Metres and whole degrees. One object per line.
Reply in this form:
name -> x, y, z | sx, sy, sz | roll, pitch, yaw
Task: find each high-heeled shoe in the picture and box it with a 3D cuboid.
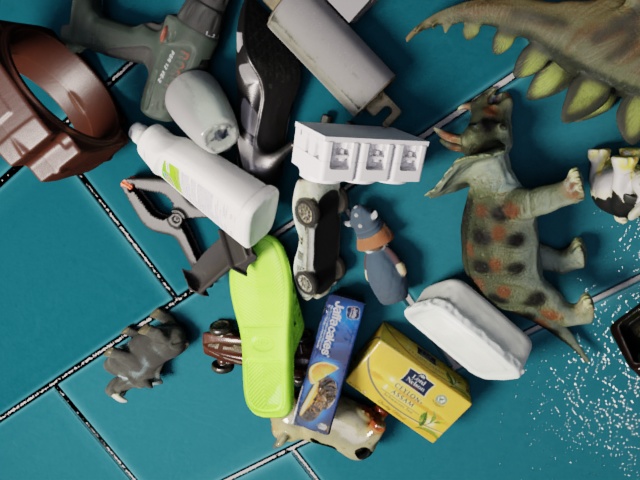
high-heeled shoe -> -0.094, -0.197, 0.764 | 0.145, 0.086, 0.248 | -20, 81, 52

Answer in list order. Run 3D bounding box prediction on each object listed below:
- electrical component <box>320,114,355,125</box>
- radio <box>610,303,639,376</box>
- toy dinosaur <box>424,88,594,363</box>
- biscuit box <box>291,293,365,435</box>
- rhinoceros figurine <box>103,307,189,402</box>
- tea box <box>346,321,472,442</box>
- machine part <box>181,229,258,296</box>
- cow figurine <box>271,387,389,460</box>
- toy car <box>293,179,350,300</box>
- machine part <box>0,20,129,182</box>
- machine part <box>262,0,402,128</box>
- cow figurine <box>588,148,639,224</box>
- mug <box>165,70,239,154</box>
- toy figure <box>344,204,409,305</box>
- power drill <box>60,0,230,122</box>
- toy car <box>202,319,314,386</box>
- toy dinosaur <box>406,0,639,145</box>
electrical component -> 0.017, -0.129, 0.770 | 0.063, 0.021, 0.094 | 17, 111, 6
radio -> 0.497, 0.090, 0.683 | 0.073, 0.131, 0.229 | 44, 111, -4
toy dinosaur -> 0.255, 0.009, 0.721 | 0.192, 0.131, 0.404 | -4, 112, 26
biscuit box -> 0.015, 0.182, 0.810 | 0.059, 0.063, 0.202 | 15, 85, 6
rhinoceros figurine -> -0.304, 0.201, 0.922 | 0.190, 0.073, 0.112 | -39, 107, 18
tea box -> 0.137, 0.219, 0.833 | 0.170, 0.068, 0.098 | 34, 112, 0
machine part -> -0.151, 0.034, 0.808 | 0.139, 0.039, 0.084 | -36, 65, 26
cow figurine -> 0.002, 0.298, 0.882 | 0.195, 0.085, 0.127 | 22, 104, 3
toy car -> -0.002, -0.002, 0.772 | 0.056, 0.073, 0.201 | 28, 131, 37
machine part -> -0.372, -0.190, 0.735 | 0.087, 0.201, 0.201 | -31, 99, 15
machine part -> 0.016, -0.247, 0.703 | 0.243, 0.079, 0.079 | 45, 111, -4
cow figurine -> 0.377, -0.058, 0.641 | 0.068, 0.167, 0.098 | -1, 106, 7
mug -> -0.152, -0.159, 0.734 | 0.081, 0.107, 0.109 | -29, 142, -8
toy figure -> 0.084, 0.018, 0.786 | 0.064, 0.058, 0.154 | -18, 98, 10
power drill -> -0.240, -0.298, 0.745 | 0.207, 0.086, 0.231 | 22, 114, -4
toy car -> -0.100, 0.185, 0.881 | 0.202, 0.053, 0.089 | 6, 112, 9
toy dinosaur -> 0.346, -0.228, 0.629 | 0.472, 0.105, 0.198 | 22, 114, 9
